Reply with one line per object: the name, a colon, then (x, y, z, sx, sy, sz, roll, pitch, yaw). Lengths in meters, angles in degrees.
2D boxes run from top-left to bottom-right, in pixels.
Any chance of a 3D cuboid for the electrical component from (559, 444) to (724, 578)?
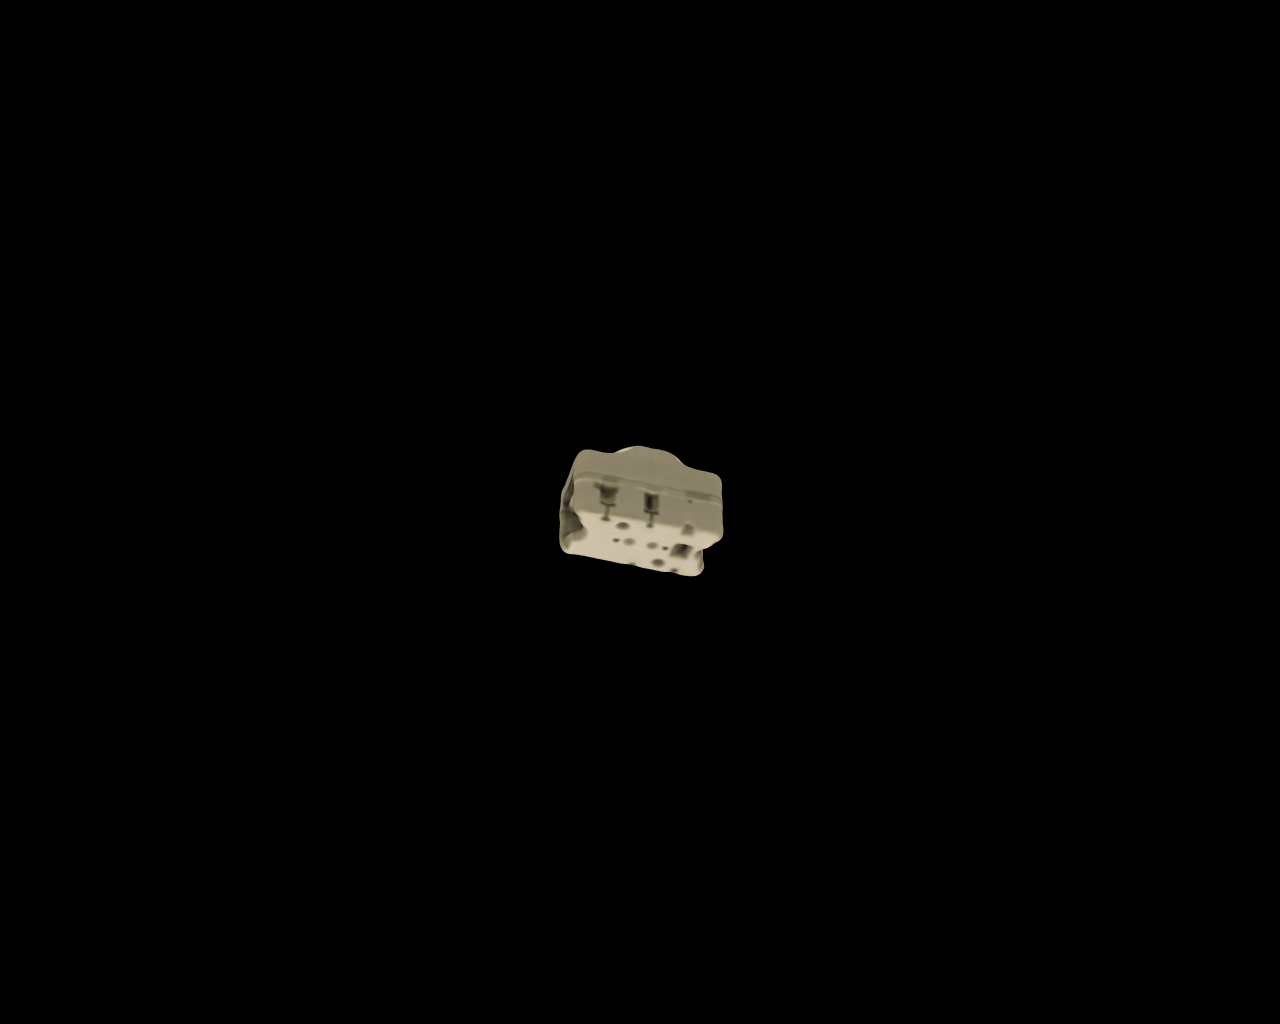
electrical component: (0.001, -0.003, 0.650, 0.089, 0.056, 0.050, 11, -39, -13)
